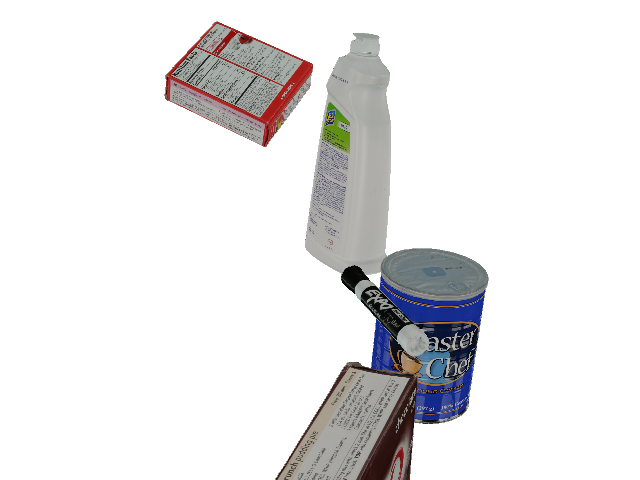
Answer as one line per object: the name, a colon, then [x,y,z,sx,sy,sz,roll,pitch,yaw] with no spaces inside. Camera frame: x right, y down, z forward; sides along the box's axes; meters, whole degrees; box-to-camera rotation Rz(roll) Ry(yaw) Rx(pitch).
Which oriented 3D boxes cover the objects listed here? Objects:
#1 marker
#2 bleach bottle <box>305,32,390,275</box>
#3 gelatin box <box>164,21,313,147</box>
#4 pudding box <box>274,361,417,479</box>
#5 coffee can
marker: [0.046,0.050,0.807,0.020,0.020,0.121,0,23,-25]
bleach bottle: [0.039,-0.095,1.155,0.067,0.251,0.103,-8,25,-35]
gelatin box: [-0.061,-0.119,0.802,0.089,0.073,0.030,25,-36,11]
pudding box: [0.009,0.120,0.463,0.039,0.090,0.113,10,29,15]
coffee can: [0.103,0.092,1.041,0.103,0.140,0.103,4,24,-2]
